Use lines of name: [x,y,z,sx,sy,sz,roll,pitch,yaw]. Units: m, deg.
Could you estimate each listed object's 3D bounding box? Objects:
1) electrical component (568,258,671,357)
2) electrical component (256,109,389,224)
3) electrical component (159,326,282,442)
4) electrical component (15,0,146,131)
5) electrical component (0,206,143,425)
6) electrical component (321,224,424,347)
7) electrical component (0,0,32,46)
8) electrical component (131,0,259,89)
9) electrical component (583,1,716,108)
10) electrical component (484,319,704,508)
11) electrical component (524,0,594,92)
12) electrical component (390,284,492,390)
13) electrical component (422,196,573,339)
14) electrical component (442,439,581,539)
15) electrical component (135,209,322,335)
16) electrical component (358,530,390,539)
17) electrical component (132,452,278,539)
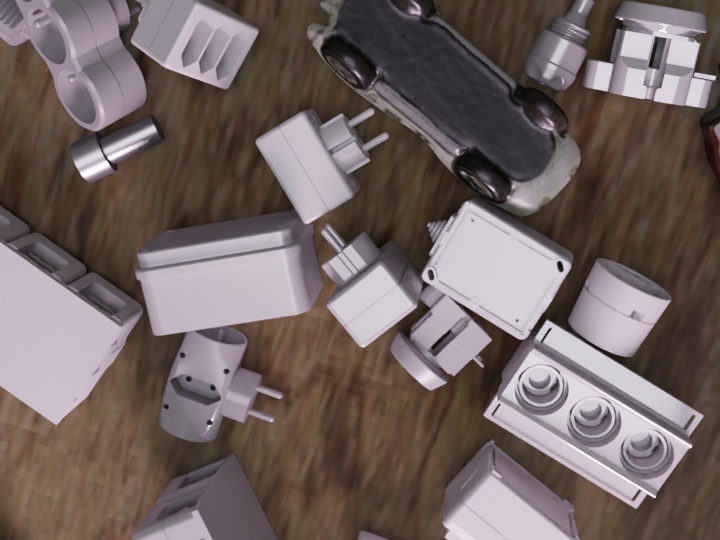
electrical component: [0.173,0.026,0.724,0.055,0.055,0.047,26,107,1]
electrical component: [-0.018,-0.080,0.727,0.077,0.047,0.065,-30,97,11]
electrical component: [-0.096,0.086,0.771,0.079,0.043,0.077,20,103,2]
electrical component: [-0.180,-0.171,0.721,0.052,0.074,0.138,4,124,48]
electrical component: [-0.244,0.024,0.766,0.150,0.061,0.089,35,103,-1]
electrical component: [0.000,0.000,0.723,0.047,0.083,0.075,-38,95,12]
electrical component: [-0.250,-0.184,0.735,0.081,0.043,0.043,37,103,-2]
electrical component: [-0.121,-0.164,0.717,0.077,0.066,0.047,38,104,28]
electrical component: [0.188,-0.139,0.687,0.078,0.058,0.057,11,105,4]
electrical component: [0.157,0.094,0.734,0.121,0.063,0.078,31,103,0]
electrical component: [0.134,-0.149,0.702,0.035,0.035,0.061,27,101,1]
electrical component: [0.055,0.050,0.746,0.066,0.048,0.055,45,95,-3]
electrical component: [0.088,-0.007,0.726,0.096,0.061,0.061,32,103,7]
electrical component: [0.108,0.179,0.757,0.096,0.061,0.061,39,103,-2]
electrical component: [-0.088,0.000,0.736,0.113,0.078,0.057,-9,103,8]
electrical component: [0.029,0.217,0.786,0.065,0.044,0.044,9,102,0]
electrical component: [-0.088,0.241,0.770,0.060,0.105,0.186,-24,98,11]
